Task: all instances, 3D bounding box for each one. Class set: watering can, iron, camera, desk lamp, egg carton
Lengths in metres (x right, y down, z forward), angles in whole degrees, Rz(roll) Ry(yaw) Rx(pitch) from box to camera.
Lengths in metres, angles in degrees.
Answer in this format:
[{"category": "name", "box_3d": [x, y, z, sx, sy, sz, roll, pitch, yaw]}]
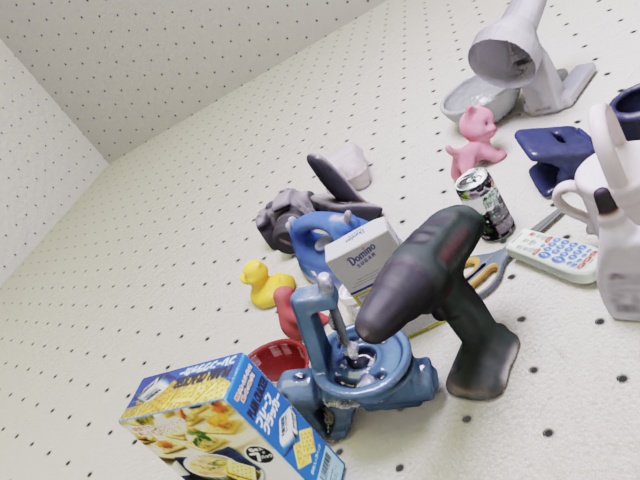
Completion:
[{"category": "watering can", "box_3d": [0.356, -0.074, 0.656, 0.172, 0.194, 0.101, -25, 28, 19]}, {"category": "iron", "box_3d": [0.009, 0.004, 0.990, 0.257, 0.142, 0.119, 2, 45, 51]}, {"category": "camera", "box_3d": [-0.074, -0.035, 1.196, 0.143, 0.101, 0.137, -23, 29, 24]}, {"category": "desk lamp", "box_3d": [0.377, -0.331, 1.030, 0.117, 0.214, 0.203, 4, 47, 52]}, {"category": "egg carton", "box_3d": [0.056, -0.154, 1.276, 0.107, 0.069, 0.150, -29, 27, 12]}]

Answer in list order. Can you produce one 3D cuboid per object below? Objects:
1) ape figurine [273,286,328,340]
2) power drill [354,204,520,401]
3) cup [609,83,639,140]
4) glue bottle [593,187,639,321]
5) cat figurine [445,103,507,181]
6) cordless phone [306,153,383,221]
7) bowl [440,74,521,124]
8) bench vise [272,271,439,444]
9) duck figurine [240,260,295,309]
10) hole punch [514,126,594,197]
[{"category": "ape figurine", "box_3d": [-0.041, 0.112, 0.927, 0.076, 0.092, 0.077, -34, 27, 2]}, {"category": "power drill", "box_3d": [0.141, 0.079, 0.638, 0.075, 0.209, 0.230, -8, 38, 43]}, {"category": "cup", "box_3d": [0.467, -0.168, 0.793, 0.118, 0.095, 0.091, -39, 27, -8]}, {"category": "glue bottle", "box_3d": [0.313, 0.014, 0.585, 0.077, 0.173, 0.037, -3, 41, 47]}, {"category": "cat figurine", "box_3d": [0.270, -0.182, 1.017, 0.128, 0.118, 0.067, -43, 28, -15]}, {"category": "cordless phone", "box_3d": [0.023, -0.100, 1.094, 0.094, 0.185, 0.147, -43, 28, -16]}, {"category": "bowl", "box_3d": [0.332, -0.276, 1.150, 0.167, 0.075, 0.167, -27, 28, 16]}, {"category": "bench vise", "box_3d": [0.008, 0.146, 0.670, 0.207, 0.220, 0.121, -33, 27, 6]}, {"category": "duck figurine", "box_3d": [-0.104, 0.074, 1.069, 0.104, 0.086, 0.077, -15, 33, 35]}, {"category": "hole punch", "box_3d": [0.360, -0.137, 0.871, 0.101, 0.091, 0.108, -27, 28, 17]}]
